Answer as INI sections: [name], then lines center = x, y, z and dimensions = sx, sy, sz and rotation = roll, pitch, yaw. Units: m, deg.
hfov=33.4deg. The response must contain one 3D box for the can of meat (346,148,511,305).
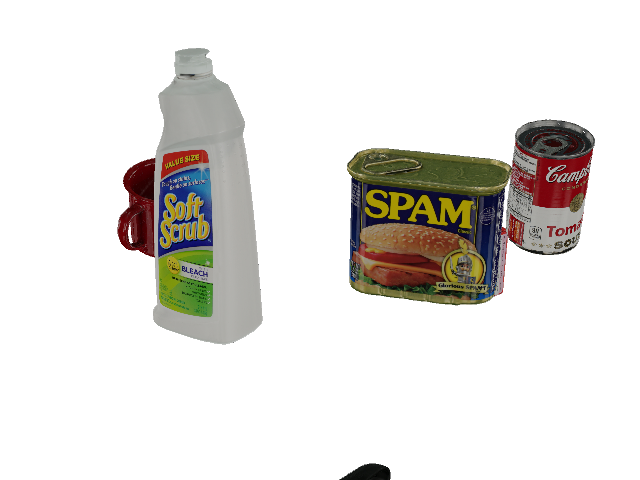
[can of meat]
center = 0.068, -0.009, 0.690
dimensions = 0.102, 0.084, 0.057
rotation = 7, 24, 15

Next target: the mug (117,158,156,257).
[mug]
center = -0.175, -0.028, 1.167
dimensions = 0.093, 0.081, 0.117
rotation = 25, 40, 26

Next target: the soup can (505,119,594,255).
[soup can]
center = 0.202, -0.047, 0.948
dimensions = 0.068, 0.102, 0.068
rotation = 0, 33, 0

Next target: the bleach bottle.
[bleach bottle]
center = -0.106, -0.040, 0.921
dimensions = 0.103, 0.251, 0.067
rotation = 13, 27, 34

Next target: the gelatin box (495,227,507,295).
[gelatin box]
center = 0.187, 0.016, 1.285
dimensions = 0.030, 0.089, 0.073
rotation = -20, 33, -32

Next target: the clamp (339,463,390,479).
[clamp]
center = -0.040, 0.198, 0.644
dimensions = 0.210, 0.036, 0.164
rotation = -4, 28, 2
